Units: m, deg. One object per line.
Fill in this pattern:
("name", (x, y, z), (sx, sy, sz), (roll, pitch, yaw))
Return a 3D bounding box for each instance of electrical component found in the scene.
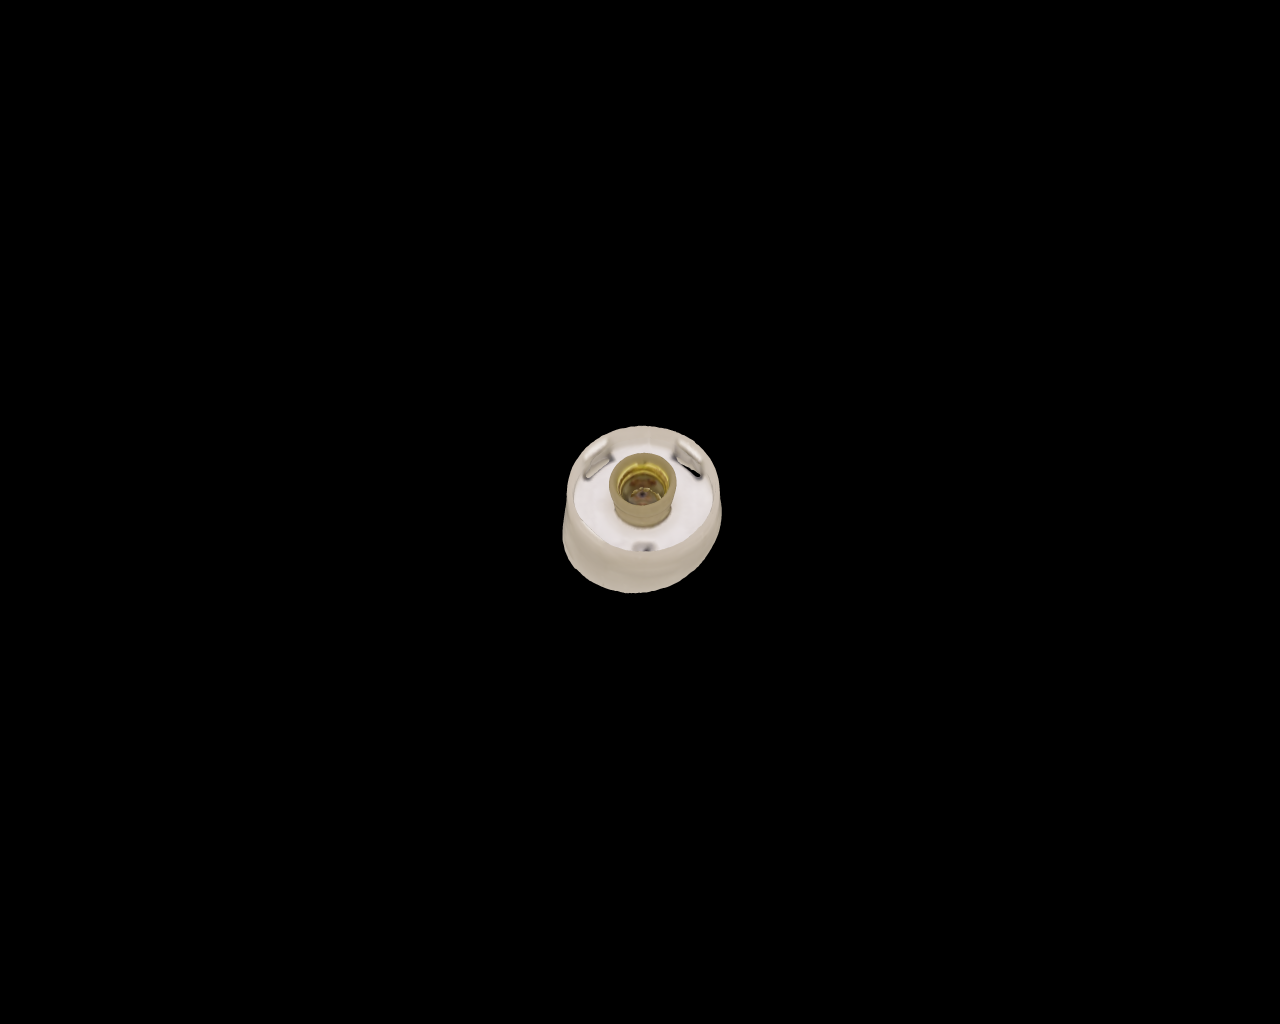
("electrical component", (0.001, -0.003, 0.650), (0.099, 0.099, 0.064), (0, -32, 0))
